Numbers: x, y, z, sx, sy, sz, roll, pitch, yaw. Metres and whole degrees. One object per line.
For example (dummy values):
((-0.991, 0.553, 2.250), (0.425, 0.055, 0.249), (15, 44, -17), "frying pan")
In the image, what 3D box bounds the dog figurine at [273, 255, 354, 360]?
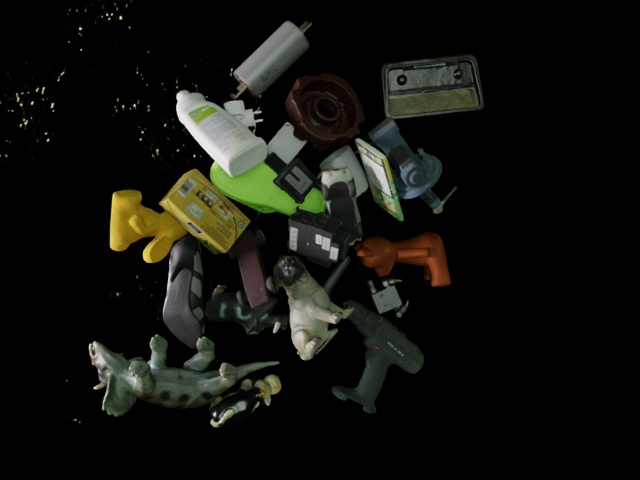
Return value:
((-0.048, 0.148, 1.180), (0.191, 0.121, 0.172), (39, 94, 15), "dog figurine")

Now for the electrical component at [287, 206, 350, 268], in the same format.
((-0.002, -0.004, 1.179), (0.134, 0.114, 0.058), (20, 49, 10), "electrical component")

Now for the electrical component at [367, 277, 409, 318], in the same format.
((0.160, 0.132, 1.245), (0.078, 0.045, 0.102), (-17, 93, -5), "electrical component")

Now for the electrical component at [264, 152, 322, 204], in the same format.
((-0.064, -0.142, 1.163), (0.075, 0.048, 0.119), (-46, 107, -9), "electrical component")

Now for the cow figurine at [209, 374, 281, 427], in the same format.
((-0.166, 0.356, 1.199), (0.167, 0.098, 0.068), (-30, 88, -3), "cow figurine")

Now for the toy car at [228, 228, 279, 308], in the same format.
((-0.146, 0.062, 1.168), (0.089, 0.053, 0.202), (-25, 54, 4), "toy car")

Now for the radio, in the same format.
((0.248, -0.343, 1.225), (0.230, 0.073, 0.131), (-7, 93, -5), "radio")

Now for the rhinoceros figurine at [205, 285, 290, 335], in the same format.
((-0.162, 0.158, 1.206), (0.190, 0.073, 0.112), (10, 89, -5), "rhinoceros figurine")

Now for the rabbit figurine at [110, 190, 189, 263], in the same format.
((-0.363, -0.031, 1.167), (0.173, 0.122, 0.162), (0, 86, -24), "rabbit figurine")

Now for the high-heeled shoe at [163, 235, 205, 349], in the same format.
((-0.289, 0.114, 1.200), (0.086, 0.145, 0.248), (4, 127, 7), "high-heeled shoe")

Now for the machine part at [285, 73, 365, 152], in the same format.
((0.010, -0.282, 1.184), (0.179, 0.056, 0.179), (8, 69, -21), "machine part")

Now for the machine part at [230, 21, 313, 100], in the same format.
((-0.107, -0.399, 1.193), (0.243, 0.079, 0.079), (-44, 94, -3), "machine part")

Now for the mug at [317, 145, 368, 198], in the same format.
((0.053, -0.140, 1.212), (0.109, 0.081, 0.107), (-42, 105, -8), "mug")

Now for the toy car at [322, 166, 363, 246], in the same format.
((0.050, -0.069, 1.192), (0.074, 0.056, 0.201), (-11, 128, 2), "toy car")

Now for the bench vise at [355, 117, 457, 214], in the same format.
((0.201, -0.151, 1.196), (0.129, 0.224, 0.240), (-43, 125, 3), "bench vise")

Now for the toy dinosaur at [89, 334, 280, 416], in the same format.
((-0.307, 0.311, 1.177), (0.405, 0.131, 0.192), (13, 130, -16), "toy dinosaur")

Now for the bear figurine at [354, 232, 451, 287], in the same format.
((0.181, 0.048, 1.209), (0.196, 0.120, 0.131), (-11, 96, -3), "bear figurine")

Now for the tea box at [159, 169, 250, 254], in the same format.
((-0.247, -0.059, 1.158), (0.169, 0.068, 0.098), (47, 62, -22), "tea box")

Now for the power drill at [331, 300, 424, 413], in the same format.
((0.108, 0.274, 1.234), (0.232, 0.086, 0.207), (30, 81, -7), "power drill")
